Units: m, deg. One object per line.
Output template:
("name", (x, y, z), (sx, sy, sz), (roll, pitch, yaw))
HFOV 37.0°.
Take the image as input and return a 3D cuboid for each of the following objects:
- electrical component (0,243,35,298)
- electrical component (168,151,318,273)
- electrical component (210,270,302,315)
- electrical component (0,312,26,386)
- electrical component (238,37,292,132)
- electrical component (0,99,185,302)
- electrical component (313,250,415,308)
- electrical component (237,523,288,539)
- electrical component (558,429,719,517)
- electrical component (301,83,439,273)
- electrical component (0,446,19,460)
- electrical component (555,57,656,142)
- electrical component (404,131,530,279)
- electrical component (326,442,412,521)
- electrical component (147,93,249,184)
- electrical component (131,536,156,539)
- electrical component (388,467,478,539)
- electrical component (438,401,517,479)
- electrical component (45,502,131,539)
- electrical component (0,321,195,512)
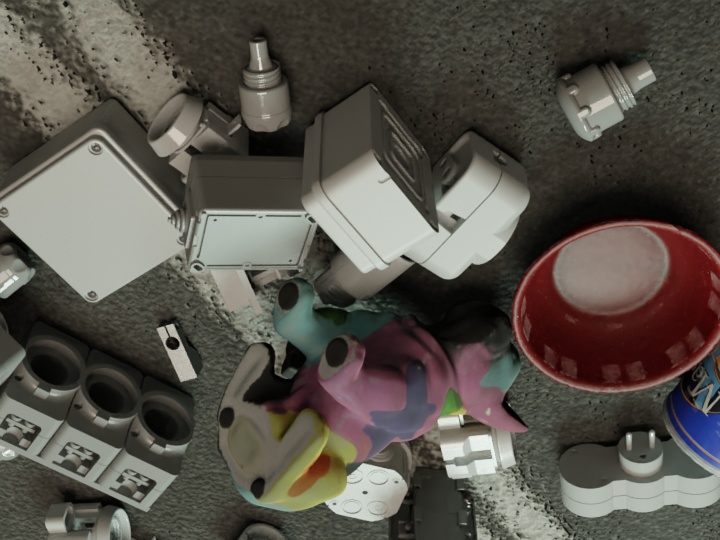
("electrical component", (-0.280, 0.008, 0.819), (0.061, 0.035, 0.035), (-39, 119, 1))
("electrical component", (-0.082, -0.041, 0.723), (0.096, 0.061, 0.061), (0, 141, -19))
("electrical component", (-0.080, -0.009, 0.788), (0.064, 0.081, 0.042), (-25, 125, -8))
("electrical component", (-0.350, 0.035, 0.799), (0.186, 0.060, 0.105), (44, 125, -3))
("electrical component", (-0.065, -0.125, 0.722), (0.035, 0.035, 0.061), (-2, 124, 4))
("electrical component", (-0.185, -0.047, 0.770), (0.109, 0.056, 0.108), (-29, 121, 21))
("electrical component", (0.000, 0.000, 0.806), (0.043, 0.043, 0.081), (38, 119, -23))
("electrical component", (-0.096, 0.270, 1.005), (0.055, 0.055, 0.047), (23, 120, -15))
("electrical component", (0.238, 0.163, 0.913), (0.138, 0.052, 0.073), (-7, 126, 6))
("electrical component", (0.006, -0.062, 0.718), (0.057, 0.113, 0.078), (-31, 120, 19))
("electrical component", (-0.325, 0.150, 0.935), (0.061, 0.035, 0.035), (-11, 125, 13))
("electrical component", (0.165, -0.118, 0.714), (0.062, 0.048, 0.048), (-28, 121, 13))
("electrical component", (0.074, -0.043, 0.766), (0.059, 0.053, 0.095), (31, 122, -19))
("electrical component", (0.005, 0.174, 0.930), (0.080, 0.051, 0.080), (1, 126, 1))
("electrical component", (-0.112, -0.089, 0.744), (0.066, 0.048, 0.055), (-37, 125, 25))
("electrical component", (-0.198, 0.297, 1.035), (0.081, 0.042, 0.064), (32, 123, -19))
("electrical component", (0.065, 0.233, 0.929), (0.079, 0.121, 0.063), (5, 124, -2))
("electrical component", (0.099, 0.138, 0.898), (0.057, 0.058, 0.078), (-8, 126, 11))
("electrical component", (-0.247, 0.247, 0.990), (0.057, 0.058, 0.078), (-5, 126, 9))
("electrical component", (-0.215, 0.116, 0.871), (0.150, 0.089, 0.061), (30, 122, -19))
